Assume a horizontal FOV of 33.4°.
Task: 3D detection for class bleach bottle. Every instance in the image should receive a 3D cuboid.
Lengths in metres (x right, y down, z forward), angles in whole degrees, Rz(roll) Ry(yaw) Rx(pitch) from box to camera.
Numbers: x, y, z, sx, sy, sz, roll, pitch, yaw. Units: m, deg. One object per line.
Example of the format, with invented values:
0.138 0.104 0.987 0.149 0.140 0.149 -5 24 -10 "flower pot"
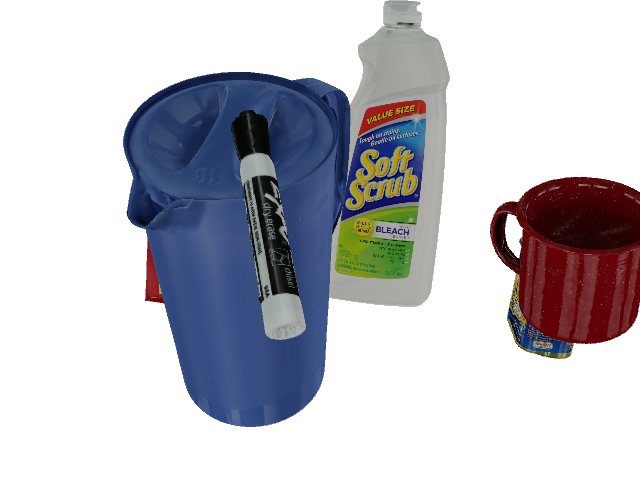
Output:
0.053 -0.073 0.897 0.103 0.251 0.068 6 18 13 "bleach bottle"

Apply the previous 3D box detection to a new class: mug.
0.167 0.011 0.725 0.117 0.081 0.093 21 41 31 "mug"

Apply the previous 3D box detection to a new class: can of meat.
0.212 0.052 0.999 0.057 0.084 0.102 8 18 0 "can of meat"

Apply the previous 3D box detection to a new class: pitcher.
-0.046 0.010 0.742 0.149 0.243 0.145 -5 43 -3 "pitcher"

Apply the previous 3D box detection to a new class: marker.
-0.026 -0.011 0.512 0.020 0.121 0.020 -9 -27 -5 "marker"

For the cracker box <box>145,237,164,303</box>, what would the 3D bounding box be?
-0.175 -0.004 1.609 0.164 0.214 0.072 8 19 8 "cracker box"
